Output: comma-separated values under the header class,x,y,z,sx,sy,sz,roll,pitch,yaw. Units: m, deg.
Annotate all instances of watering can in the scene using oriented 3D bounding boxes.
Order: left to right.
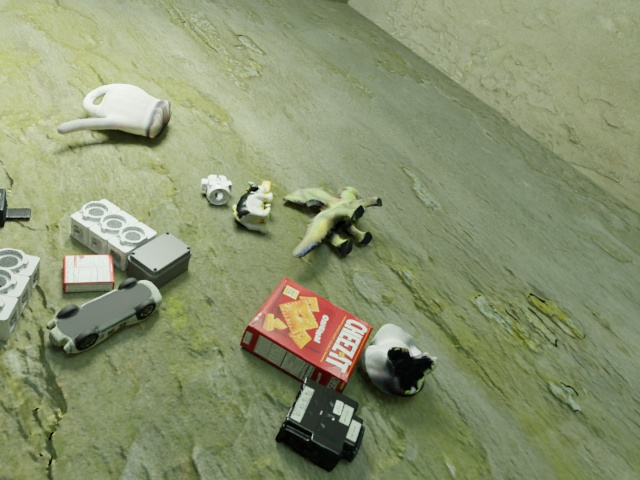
class,x,y,z,sx,sy,sz,roll,pitch,yaw
watering can,-0.532,-0.333,1.387,0.224,0.102,0.356,17,35,-7

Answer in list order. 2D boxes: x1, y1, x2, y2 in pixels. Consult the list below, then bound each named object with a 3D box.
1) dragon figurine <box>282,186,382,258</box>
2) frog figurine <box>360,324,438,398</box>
class,x,y,z,sx,sy,sz,roll,pitch,yaw
dragon figurine,0.004,-0.068,1.348,0.245,0.120,0.414,26,31,36
frog figurine,0.143,0.236,1.026,0.137,0.122,0.160,-3,6,-19
